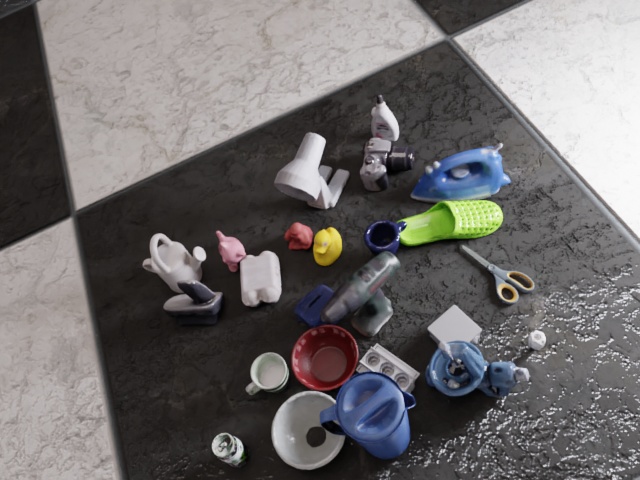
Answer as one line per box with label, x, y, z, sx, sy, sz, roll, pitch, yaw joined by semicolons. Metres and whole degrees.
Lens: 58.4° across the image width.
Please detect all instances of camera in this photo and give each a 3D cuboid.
camera;0.189;-0.220;1.592;0.136;0.101;0.143;3;60;17

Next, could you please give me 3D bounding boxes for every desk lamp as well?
desk lamp;-0.022;-0.173;1.550;0.117;0.214;0.203;16;64;23

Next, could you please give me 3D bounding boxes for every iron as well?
iron;0.359;-0.179;1.497;0.258;0.142;0.118;-13;56;6

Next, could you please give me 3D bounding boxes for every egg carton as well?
egg carton;-0.155;0.102;1.500;0.107;0.069;0.150;-14;56;6

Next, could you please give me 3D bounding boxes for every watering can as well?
watering can;-0.388;0.051;1.517;0.173;0.194;0.100;-25;56;-1

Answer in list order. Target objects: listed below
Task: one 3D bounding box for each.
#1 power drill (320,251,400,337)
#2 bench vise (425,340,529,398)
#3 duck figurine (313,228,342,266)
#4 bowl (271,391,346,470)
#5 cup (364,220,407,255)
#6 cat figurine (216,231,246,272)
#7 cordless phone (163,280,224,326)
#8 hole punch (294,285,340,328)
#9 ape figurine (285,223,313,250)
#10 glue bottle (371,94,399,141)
power drill;0.102;0.141;1.325;0.075;0.209;0.230;34;72;30
bench vise;0.319;0.252;1.192;0.207;0.220;0.121;-14;56;6
duck figurine;0.014;0.005;1.506;0.077;0.086;0.104;10;62;20
bowl;-0.018;0.424;1.260;0.167;0.075;0.167;-7;57;11
cup;0.174;0.003;1.461;0.118;0.095;0.091;-31;56;-6
cat figurine;-0.242;0.024;1.542;0.067;0.118;0.127;-35;57;-8
cordless phone;-0.338;0.142;1.453;0.147;0.185;0.094;-7;57;11
hole punch;-0.006;0.166;1.408;0.109;0.091;0.100;-44;59;-14
ape figurine;-0.057;-0.015;1.534;0.076;0.092;0.077;-41;58;-12
glue bottle;0.178;-0.351;1.632;0.078;0.173;0.037;5;60;18
